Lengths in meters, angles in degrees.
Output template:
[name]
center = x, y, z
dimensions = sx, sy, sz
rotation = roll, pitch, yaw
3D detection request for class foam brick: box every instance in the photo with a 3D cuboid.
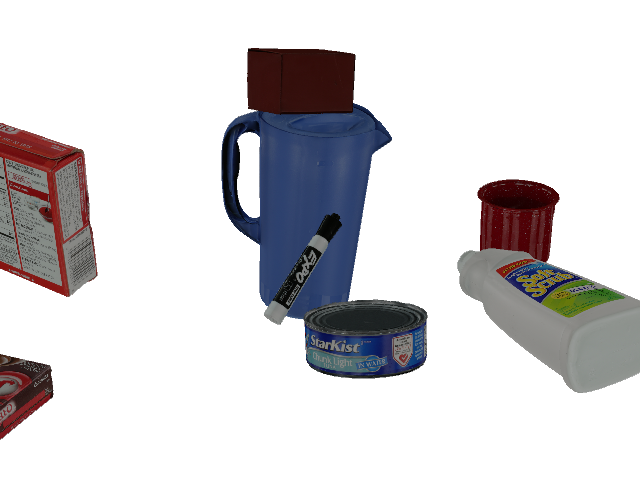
[foam brick]
center = -0.016, -0.134, 0.899
dimensions = 0.078, 0.051, 0.053
rotation = -6, 16, -35

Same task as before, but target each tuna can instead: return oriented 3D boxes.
[tuna can]
center = 0.031, 0.067, 0.739
dimensions = 0.086, 0.034, 0.086
rotation = -2, 11, 0

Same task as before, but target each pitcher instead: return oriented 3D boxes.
[pitcher]
center = -0.022, -0.037, 1.229
dimensions = 0.144, 0.243, 0.149
rotation = -20, 35, -41

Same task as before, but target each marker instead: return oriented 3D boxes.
[marker]
center = -0.015, 0.025, 1.015
dimensions = 0.020, 0.121, 0.020
rotation = 29, -16, 9

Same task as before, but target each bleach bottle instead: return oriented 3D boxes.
[bleach bottle]
center = 0.200, 0.059, 1.009
dimensions = 0.102, 0.068, 0.251
rotation = -15, 21, -21

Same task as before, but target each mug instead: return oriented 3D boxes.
[mug]
center = 0.236, -0.020, 1.251
dimensions = 0.093, 0.081, 0.117
rotation = 21, 33, 39

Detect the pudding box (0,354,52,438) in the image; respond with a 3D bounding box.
[pudding box]
center = -0.311, 0.136, 0.952
dimensions = 0.114, 0.039, 0.089
rotation = 7, 22, 21

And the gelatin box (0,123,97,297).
[gelatin box]
center = -0.169, -0.020, 0.619
dimensions = 0.073, 0.089, 0.030
rotation = 19, 37, 25
